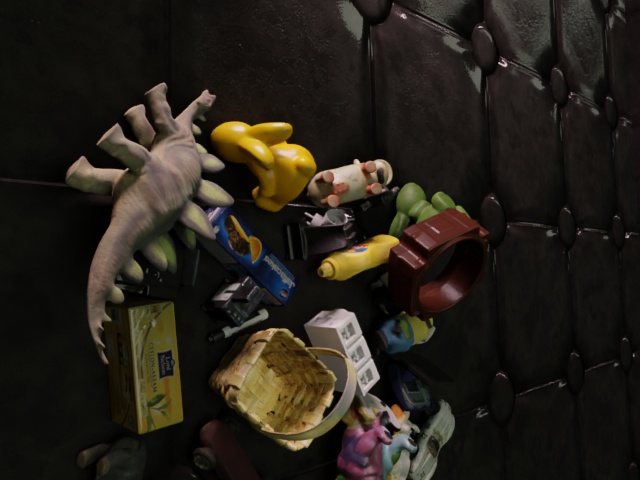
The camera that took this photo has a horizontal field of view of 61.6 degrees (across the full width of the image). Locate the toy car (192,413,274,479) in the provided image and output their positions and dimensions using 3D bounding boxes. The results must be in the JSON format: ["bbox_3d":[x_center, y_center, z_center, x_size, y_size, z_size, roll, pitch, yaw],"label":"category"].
[{"bbox_3d":[-0.137,0.377,0.870,0.202,0.053,0.089,65,31,-19],"label":"toy car"}]

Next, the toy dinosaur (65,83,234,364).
[{"bbox_3d":[-0.226,-0.063,0.731,0.198,0.105,0.471,42,43,-22],"label":"toy dinosaur"}]

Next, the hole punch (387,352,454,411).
[{"bbox_3d":[0.207,0.306,1.167,0.142,0.116,0.092,12,110,-42],"label":"hole punch"}]

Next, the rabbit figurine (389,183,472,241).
[{"bbox_3d":[0.228,-0.050,1.195,0.121,0.170,0.159,16,117,-39],"label":"rabbit figurine"}]

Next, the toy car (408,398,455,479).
[{"bbox_3d":[0.251,0.455,1.220,0.202,0.056,0.073,-50,118,-33],"label":"toy car"}]

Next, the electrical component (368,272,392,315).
[{"bbox_3d":[0.152,0.112,1.171,0.102,0.045,0.078,-31,79,-43],"label":"electrical component"}]

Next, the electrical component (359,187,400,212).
[{"bbox_3d":[0.126,-0.087,1.146,0.094,0.063,0.021,-34,109,-38],"label":"electrical component"}]

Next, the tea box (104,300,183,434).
[{"bbox_3d":[-0.250,0.172,0.754,0.068,0.098,0.169,-6,92,-42],"label":"tea box"}]

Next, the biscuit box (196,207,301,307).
[{"bbox_3d":[-0.122,0.032,0.910,0.202,0.059,0.063,48,57,-29],"label":"biscuit box"}]

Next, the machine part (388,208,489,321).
[{"bbox_3d":[0.241,0.053,1.086,0.201,0.087,0.201,-23,133,-23],"label":"machine part"}]

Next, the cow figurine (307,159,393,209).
[{"bbox_3d":[0.063,-0.113,1.068,0.195,0.127,0.085,-19,99,-28],"label":"cow figurine"}]

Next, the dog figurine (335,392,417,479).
[{"bbox_3d":[0.063,0.423,1.026,0.108,0.192,0.219,33,99,-39],"label":"dog figurine"}]

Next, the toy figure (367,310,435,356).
[{"bbox_3d":[0.179,0.193,1.161,0.180,0.082,0.089,-8,92,-40],"label":"toy figure"}]

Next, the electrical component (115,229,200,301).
[{"bbox_3d":[-0.247,0.030,0.796,0.134,0.058,0.115,15,78,-41],"label":"electrical component"}]

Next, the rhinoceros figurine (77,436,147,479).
[{"bbox_3d":[-0.280,0.368,0.732,0.112,0.073,0.190,14,75,-52],"label":"rhinoceros figurine"}]

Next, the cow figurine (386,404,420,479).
[{"bbox_3d":[0.167,0.437,1.137,0.098,0.068,0.167,37,66,-41],"label":"cow figurine"}]

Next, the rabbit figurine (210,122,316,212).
[{"bbox_3d":[-0.102,-0.136,0.901,0.173,0.162,0.122,31,77,-18],"label":"rabbit figurine"}]

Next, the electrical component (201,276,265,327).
[{"bbox_3d":[-0.128,0.097,0.859,0.047,0.119,0.075,54,52,-25],"label":"electrical component"}]

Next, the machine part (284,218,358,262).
[{"bbox_3d":[-0.002,-0.003,0.975,0.039,0.139,0.084,11,76,-65],"label":"machine part"}]
